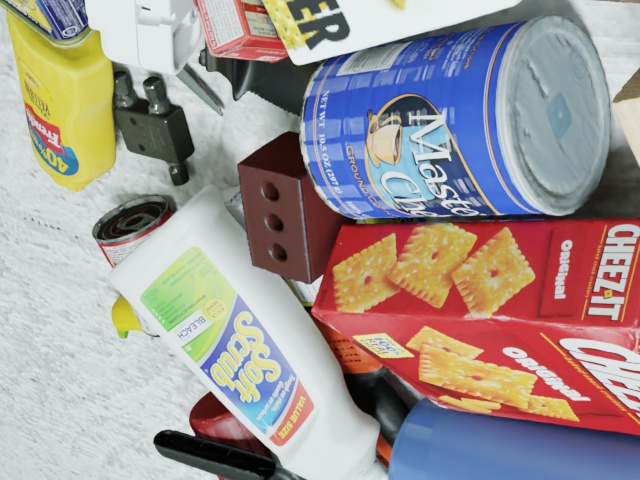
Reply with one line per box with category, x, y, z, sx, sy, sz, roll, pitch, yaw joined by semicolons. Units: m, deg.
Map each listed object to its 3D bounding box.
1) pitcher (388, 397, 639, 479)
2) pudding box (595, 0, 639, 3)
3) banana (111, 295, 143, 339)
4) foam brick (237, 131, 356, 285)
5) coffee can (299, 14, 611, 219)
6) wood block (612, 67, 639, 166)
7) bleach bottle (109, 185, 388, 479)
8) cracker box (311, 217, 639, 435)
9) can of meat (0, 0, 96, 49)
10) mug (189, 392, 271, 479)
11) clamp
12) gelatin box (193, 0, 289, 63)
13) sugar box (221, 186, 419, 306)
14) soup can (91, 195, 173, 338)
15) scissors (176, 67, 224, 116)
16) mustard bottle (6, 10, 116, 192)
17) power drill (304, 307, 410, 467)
pitcher;0.166;0.185;0.706;0.243;0.149;0.145;8;141;43
pudding box;0.158;-0.162;0.475;0.090;0.039;0.113;14;132;34
banana;-0.129;0.080;0.971;0.198;0.037;0.069;12;154;39
foam brick;-0.013;-0.021;0.684;0.053;0.051;0.078;17;127;36
coffee can;0.073;-0.063;0.592;0.141;0.102;0.103;0;123;43
wood block;0.232;-0.006;0.506;0.090;0.090;0.206;-10;117;48
bleach bottle;-0.034;0.086;0.772;0.103;0.068;0.251;-39;96;24
cracker box;0.128;0.055;0.624;0.214;0.072;0.164;1;152;43
can of meat;-0.196;-0.188;0.714;0.102;0.057;0.084;37;169;11
mug;-0.059;0.173;0.939;0.117;0.093;0.081;4;123;61
clamp;-0.025;0.179;0.859;0.210;0.036;0.165;37;128;5
gelatin box;-0.048;-0.150;0.626;0.030;0.073;0.089;-19;88;26
sugar box;-0.005;0.001;0.771;0.177;0.048;0.093;-3;119;48
soup can;-0.140;0.023;0.898;0.069;0.068;0.102;4;127;41
scissors;-0.139;-0.175;0.760;0.202;0.016;0.096;36;141;12
mustard bottle;-0.198;-0.100;0.837;0.096;0.058;0.192;45;152;20
power drill;0.019;0.136;0.861;0.185;0.057;0.187;-11;117;50
